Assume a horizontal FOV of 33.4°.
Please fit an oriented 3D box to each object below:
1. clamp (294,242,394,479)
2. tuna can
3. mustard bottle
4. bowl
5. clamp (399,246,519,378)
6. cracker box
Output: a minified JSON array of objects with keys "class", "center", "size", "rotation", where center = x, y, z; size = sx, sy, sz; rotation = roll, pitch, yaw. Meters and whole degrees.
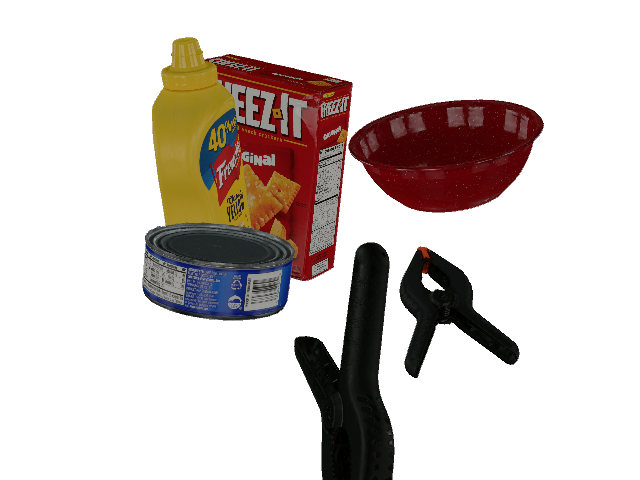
[{"class":"clamp","center":[0.025,0.117,0.771],"size":[0.036,0.210,0.165],"rotation":[5,-40,-18]},{"class":"tuna can","center":[-0.059,0.017,0.613],"size":[0.086,0.034,0.086],"rotation":[7,15,-2]},{"class":"mustard bottle","center":[-0.091,-0.058,0.812],"size":[0.058,0.191,0.096],"rotation":[2,24,19]},{"class":"bowl","center":[0.107,-0.067,0.895],"size":[0.162,0.055,0.162],"rotation":[-9,24,4]},{"class":"clamp","center":[0.141,0.075,1.137],"size":[0.120,0.171,0.039],"rotation":[4,-44,-9]},{"class":"cracker box","center":[-0.061,-0.079,1.158],"size":[0.164,0.214,0.072],"rotation":[17,25,28]}]
